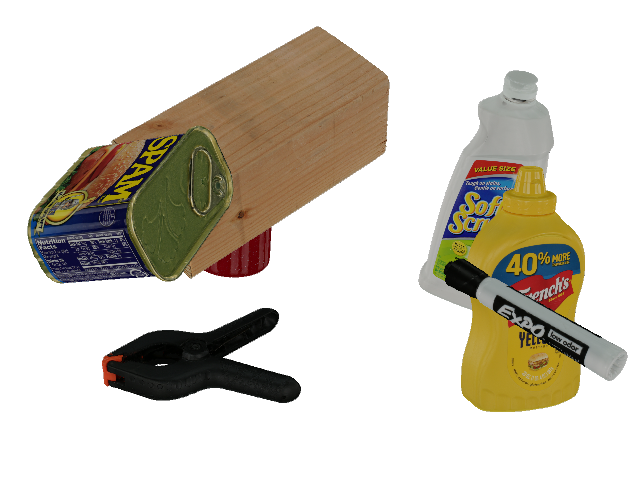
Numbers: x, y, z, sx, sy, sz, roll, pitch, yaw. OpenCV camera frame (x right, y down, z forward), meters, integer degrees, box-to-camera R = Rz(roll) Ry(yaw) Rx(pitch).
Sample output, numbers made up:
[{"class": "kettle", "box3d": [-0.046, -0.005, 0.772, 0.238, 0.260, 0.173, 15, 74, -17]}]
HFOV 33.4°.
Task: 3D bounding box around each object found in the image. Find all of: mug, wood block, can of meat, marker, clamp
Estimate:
[{"class": "mug", "box3d": [-0.092, -0.017, 1.154, 0.093, 0.081, 0.117, 7, 25, 7]}, {"class": "wood block", "box3d": [-0.050, -0.074, 0.853, 0.205, 0.091, 0.090, -34, 57, -25]}, {"class": "can of meat", "box3d": [-0.113, -0.020, 0.635, 0.084, 0.057, 0.102, -5, 35, 29]}, {"class": "marker", "box3d": [0.118, 0.042, 0.605, 0.121, 0.020, 0.020, 32, 21, 37]}, {"class": "clamp", "box3d": [-0.105, 0.101, 0.950, 0.171, 0.039, 0.120, 2, 26, -5]}]

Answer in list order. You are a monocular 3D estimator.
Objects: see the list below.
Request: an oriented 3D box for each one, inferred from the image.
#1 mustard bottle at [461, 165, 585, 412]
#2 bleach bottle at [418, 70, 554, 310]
[{"class": "mustard bottle", "box3d": [0.162, 0.036, 0.843, 0.096, 0.192, 0.058, -5, 15, -16]}, {"class": "bleach bottle", "box3d": [0.165, -0.050, 1.046, 0.103, 0.251, 0.068, 22, 38, 21]}]
